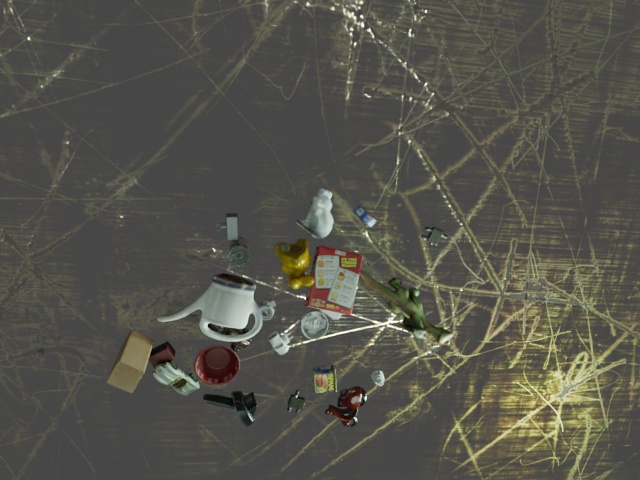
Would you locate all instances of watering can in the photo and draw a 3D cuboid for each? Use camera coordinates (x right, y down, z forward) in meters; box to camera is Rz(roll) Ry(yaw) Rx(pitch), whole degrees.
[{"bbox_3d":[-0.358,0.222,1.757,0.347,0.104,0.225,15,86,-14],"label":"watering can"}]

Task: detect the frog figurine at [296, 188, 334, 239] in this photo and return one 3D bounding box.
[{"bbox_3d":[0.005,-0.088,1.755,0.160,0.124,0.135,-52,141,-2],"label":"frog figurine"}]

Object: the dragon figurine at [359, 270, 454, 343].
[{"bbox_3d":[0.305,0.253,1.840,0.408,0.247,0.121,28,106,-18],"label":"dragon figurine"}]
